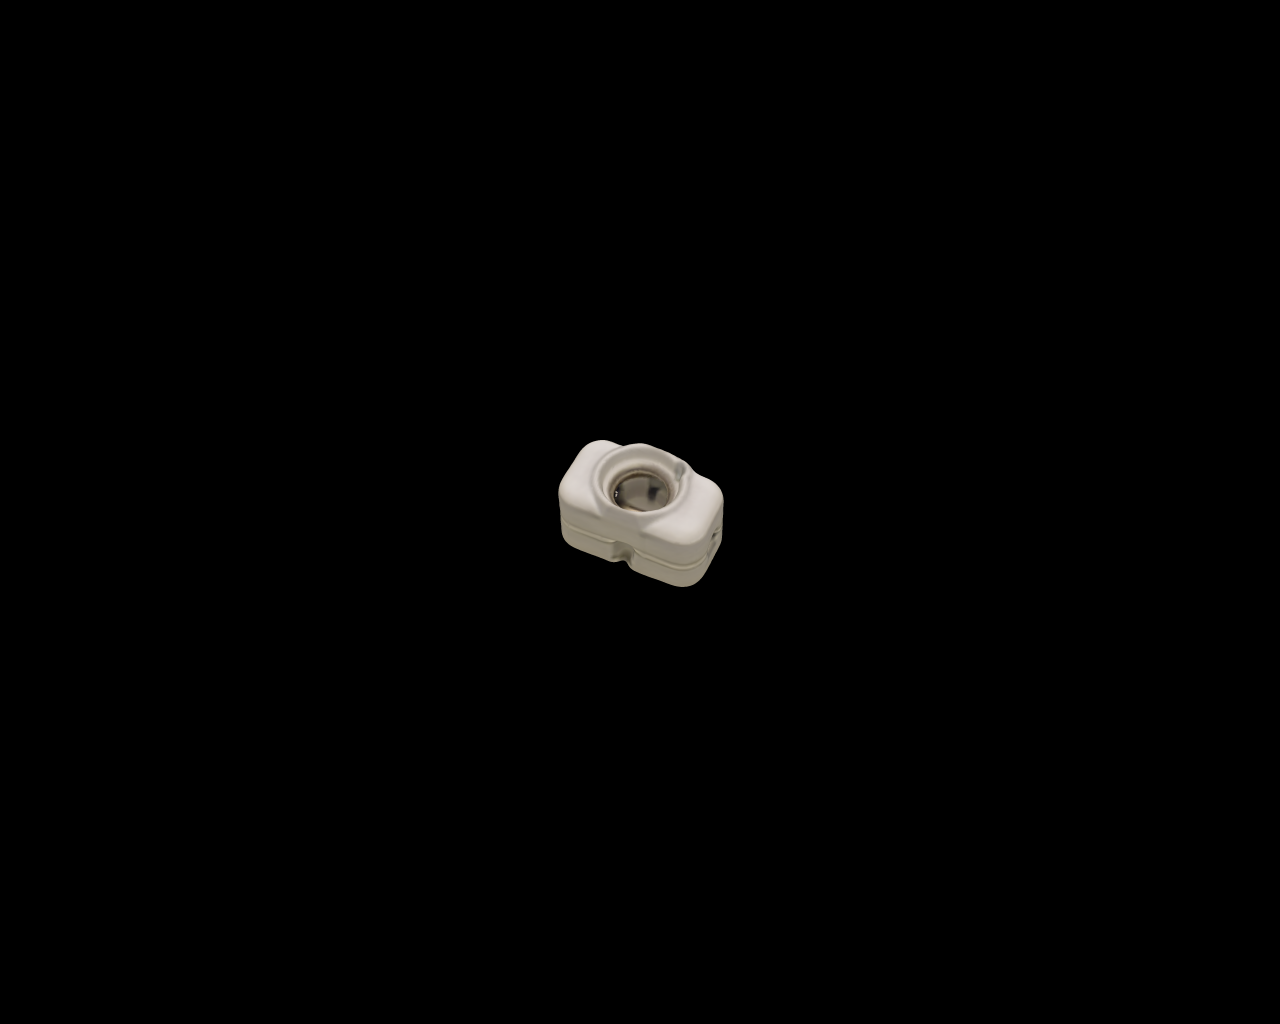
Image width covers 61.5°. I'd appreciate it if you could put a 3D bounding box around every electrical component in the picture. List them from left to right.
[{"bbox_3d":[0.001,-0.003,0.650,0.095,0.054,0.059,21,-34,15],"label":"electrical component"}]
